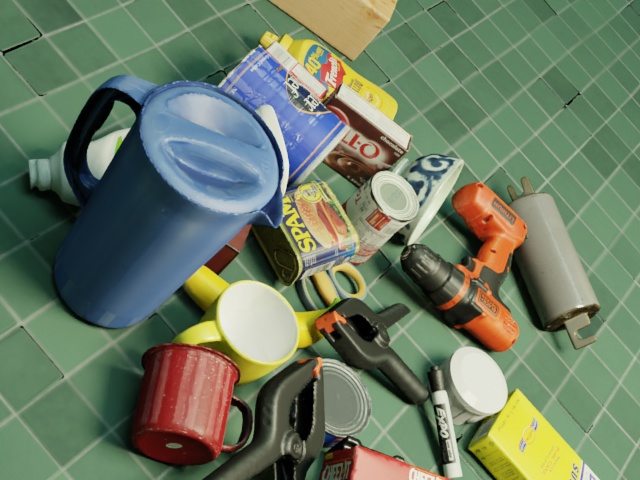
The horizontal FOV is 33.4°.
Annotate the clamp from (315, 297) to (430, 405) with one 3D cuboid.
[{"bbox_3d":[0.060,0.115,1.139,0.171,0.039,0.120,13,48,-50],"label":"clamp"}]

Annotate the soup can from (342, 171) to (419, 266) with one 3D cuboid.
[{"bbox_3d":[0.057,-0.024,1.213,0.068,0.102,0.068,20,50,-25],"label":"soup can"}]

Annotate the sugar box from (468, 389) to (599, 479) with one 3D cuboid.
[{"bbox_3d":[0.252,0.263,1.195,0.176,0.048,0.093,46,43,1],"label":"sugar box"}]

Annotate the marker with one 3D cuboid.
[{"bbox_3d":[0.134,0.196,1.152,0.020,0.020,0.121,2,72,-37],"label":"marker"}]

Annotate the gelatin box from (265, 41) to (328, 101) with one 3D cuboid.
[{"bbox_3d":[-0.045,-0.180,1.268,0.089,0.073,0.030,43,44,-5],"label":"gelatin box"}]

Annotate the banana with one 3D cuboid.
[{"bbox_3d":[-0.064,0.072,1.097,0.197,0.037,0.069,18,44,-27],"label":"banana"}]

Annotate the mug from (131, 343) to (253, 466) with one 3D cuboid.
[{"bbox_3d":[-0.113,0.155,0.962,0.117,0.093,0.081,27,51,-26],"label":"mug"}]

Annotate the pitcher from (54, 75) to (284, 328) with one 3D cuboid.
[{"bbox_3d":[-0.153,-0.027,0.947,0.144,0.243,0.149,3,58,-36],"label":"pitcher"}]

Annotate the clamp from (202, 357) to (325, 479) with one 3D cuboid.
[{"bbox_3d":[-0.041,0.190,0.971,0.164,0.036,0.210,48,44,-41],"label":"clamp"}]

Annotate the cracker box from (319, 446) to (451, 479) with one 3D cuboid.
[{"bbox_3d":[0.061,0.313,0.955,0.164,0.072,0.213,24,64,-23],"label":"cracker box"}]

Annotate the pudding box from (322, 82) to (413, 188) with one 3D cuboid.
[{"bbox_3d":[0.040,-0.123,1.280,0.113,0.090,0.039,34,44,-14],"label":"pudding box"}]

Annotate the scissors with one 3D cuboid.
[{"bbox_3d":[-0.008,0.001,1.204,0.096,0.016,0.202,-2,62,-35],"label":"scissors"}]

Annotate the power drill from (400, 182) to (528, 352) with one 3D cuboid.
[{"bbox_3d":[0.180,0.020,1.293,0.184,0.057,0.187,42,47,-22],"label":"power drill"}]

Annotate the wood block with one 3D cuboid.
[{"bbox_3d":[-0.005,-0.346,1.408,0.206,0.091,0.090,33,45,-13],"label":"wood block"}]

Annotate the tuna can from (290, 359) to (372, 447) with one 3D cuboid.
[{"bbox_3d":[0.008,0.166,1.085,0.086,0.034,0.086,20,49,-26],"label":"tuna can"}]

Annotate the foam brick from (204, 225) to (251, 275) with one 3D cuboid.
[{"bbox_3d":[-0.105,-0.013,1.114,0.051,0.053,0.078,33,44,-14],"label":"foam brick"}]

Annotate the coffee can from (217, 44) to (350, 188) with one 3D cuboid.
[{"bbox_3d":[-0.051,-0.136,1.209,0.140,0.103,0.102,43,43,-4],"label":"coffee can"}]

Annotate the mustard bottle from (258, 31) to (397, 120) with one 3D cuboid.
[{"bbox_3d":[0.004,-0.195,1.328,0.191,0.058,0.096,36,45,-11],"label":"mustard bottle"}]

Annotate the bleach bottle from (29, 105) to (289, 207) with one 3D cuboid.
[{"bbox_3d":[-0.163,-0.080,1.071,0.250,0.068,0.102,-5,51,-15],"label":"bleach bottle"}]

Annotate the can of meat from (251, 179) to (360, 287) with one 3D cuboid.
[{"bbox_3d":[-0.017,-0.011,1.157,0.083,0.058,0.102,-19,69,-31],"label":"can of meat"}]
